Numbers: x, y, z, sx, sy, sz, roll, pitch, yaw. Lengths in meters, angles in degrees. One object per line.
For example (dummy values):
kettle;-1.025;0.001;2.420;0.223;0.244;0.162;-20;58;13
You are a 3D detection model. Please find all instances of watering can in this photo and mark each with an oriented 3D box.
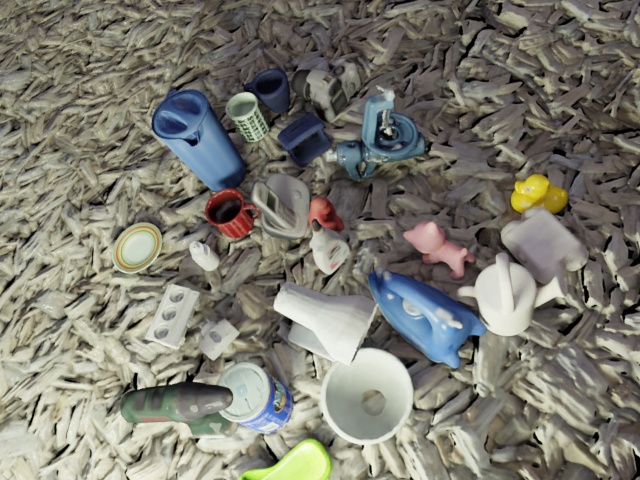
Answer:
watering can;0.326;0.086;0.983;0.173;0.194;0.100;-23;59;5

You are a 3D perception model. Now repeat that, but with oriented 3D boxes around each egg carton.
egg carton;0.414;0.011;1.066;0.107;0.069;0.150;-35;59;-2

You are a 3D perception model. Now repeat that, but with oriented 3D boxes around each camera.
camera;0.005;-0.381;1.378;0.136;0.101;0.143;30;76;28

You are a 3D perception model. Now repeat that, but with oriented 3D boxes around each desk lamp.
desk lamp;0.013;0.152;1.035;0.202;0.214;0.118;18;71;25

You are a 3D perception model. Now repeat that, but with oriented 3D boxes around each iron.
iron;0.170;0.112;1.049;0.257;0.142;0.119;35;78;29

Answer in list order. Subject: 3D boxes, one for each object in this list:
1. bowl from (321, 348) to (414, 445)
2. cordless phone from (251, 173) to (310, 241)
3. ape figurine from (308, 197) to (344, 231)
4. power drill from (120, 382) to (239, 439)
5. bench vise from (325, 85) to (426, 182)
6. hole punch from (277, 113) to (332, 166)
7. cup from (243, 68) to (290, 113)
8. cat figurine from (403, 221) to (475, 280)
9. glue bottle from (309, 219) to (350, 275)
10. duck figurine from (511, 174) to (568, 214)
bowl;0.090;0.282;1.025;0.167;0.075;0.167;-7;62;14
cordless phone;-0.090;-0.093;1.210;0.094;0.185;0.147;-6;62;15
ape figurine;0.006;-0.059;1.217;0.076;0.092;0.078;0;64;18
power drill;-0.228;0.305;1.035;0.229;0.209;0.075;-7;62;14
bench vise;0.111;-0.212;1.188;0.207;0.220;0.121;-33;59;-1
hole punch;-0.044;-0.243;1.328;0.108;0.091;0.101;-36;59;-3
cup;-0.122;-0.356;1.408;0.117;0.095;0.091;-1;63;17
cat figurine;0.228;0.008;1.098;0.127;0.118;0.067;26;74;27
glue bottle;0.010;0.004;1.136;0.037;0.173;0.078;32;77;29
duck figurine;0.424;-0.094;1.107;0.104;0.086;0.077;5;66;20
